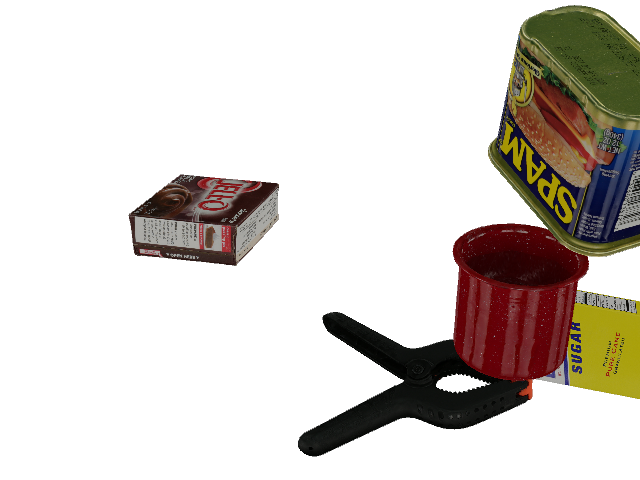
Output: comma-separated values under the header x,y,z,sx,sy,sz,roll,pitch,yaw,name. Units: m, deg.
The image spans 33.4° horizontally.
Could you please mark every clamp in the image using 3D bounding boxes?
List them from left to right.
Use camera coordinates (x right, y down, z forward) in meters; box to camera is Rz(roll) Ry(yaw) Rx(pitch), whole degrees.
x,y,z,sx,sy,sz,roll,pitch,yaw,name
0.083,0.136,0.967,0.210,0.036,0.164,4,44,17,clamp

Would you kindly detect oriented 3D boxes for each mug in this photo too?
x,y,z,sx,sy,sz,roll,pitch,yaw,name
0.133,0.039,0.764,0.093,0.081,0.117,-9,30,-17,mug

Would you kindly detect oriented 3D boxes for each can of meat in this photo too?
x,y,z,sx,sy,sz,roll,pitch,yaw,name
0.134,-0.057,0.538,0.057,0.084,0.102,-15,47,-19,can of meat

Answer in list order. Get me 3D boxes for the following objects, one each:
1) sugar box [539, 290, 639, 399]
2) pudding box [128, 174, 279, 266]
x,y,z,sx,sy,sz,roll,pitch,yaw,name
0.279,0.102,1.060,0.176,0.093,0.048,8,22,8,sugar box
-0.091,-0.019,0.866,0.090,0.039,0.113,5,23,14,pudding box
